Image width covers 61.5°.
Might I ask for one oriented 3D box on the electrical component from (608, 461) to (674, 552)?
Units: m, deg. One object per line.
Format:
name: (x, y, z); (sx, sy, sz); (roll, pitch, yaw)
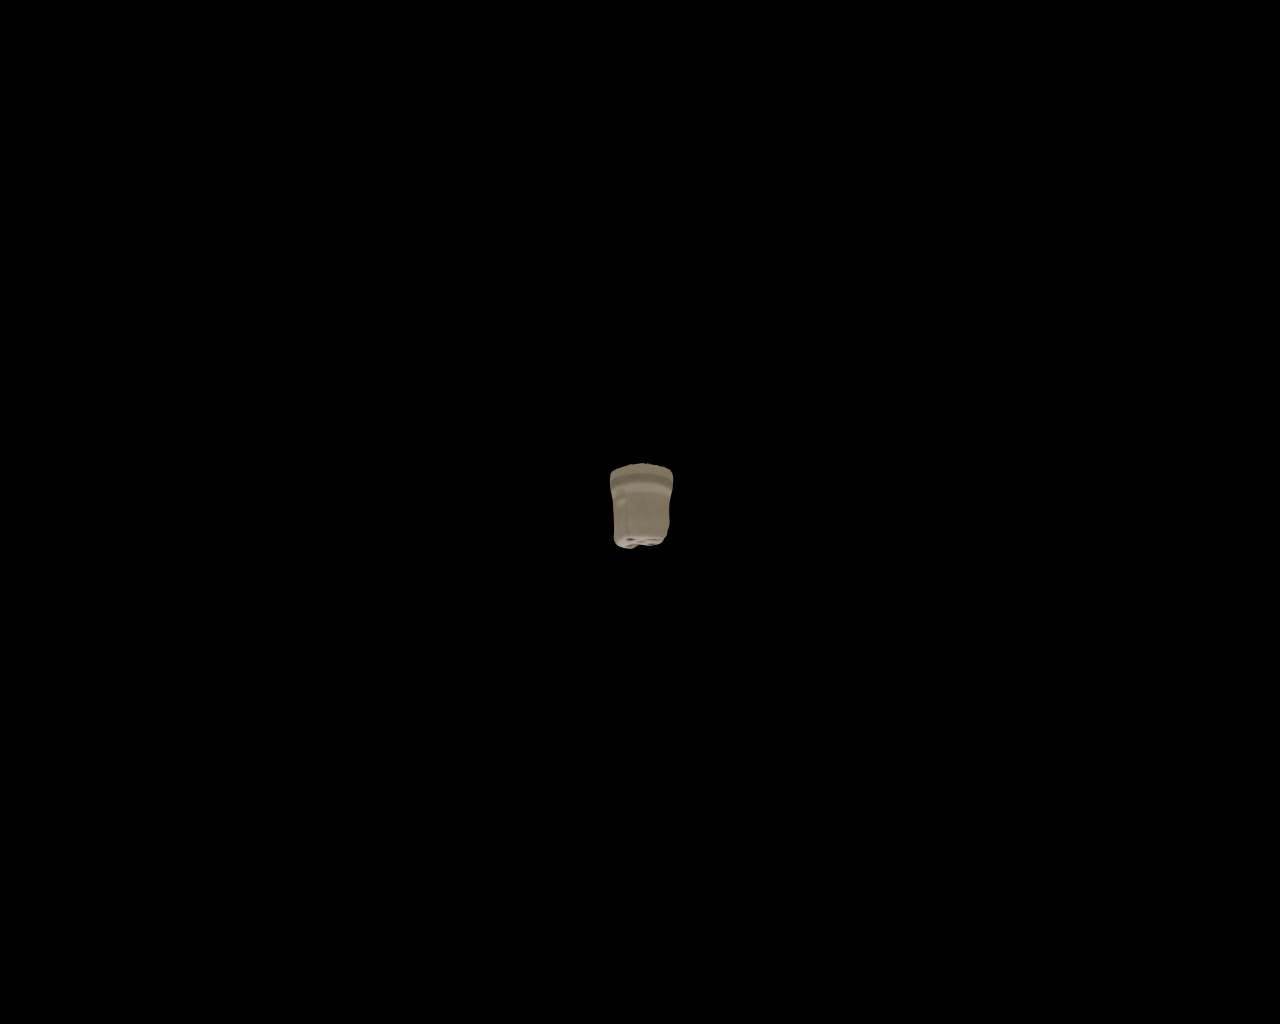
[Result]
electrical component: (0.001, -0.003, 0.650); (0.040, 0.046, 0.040); (0, -19, 0)
